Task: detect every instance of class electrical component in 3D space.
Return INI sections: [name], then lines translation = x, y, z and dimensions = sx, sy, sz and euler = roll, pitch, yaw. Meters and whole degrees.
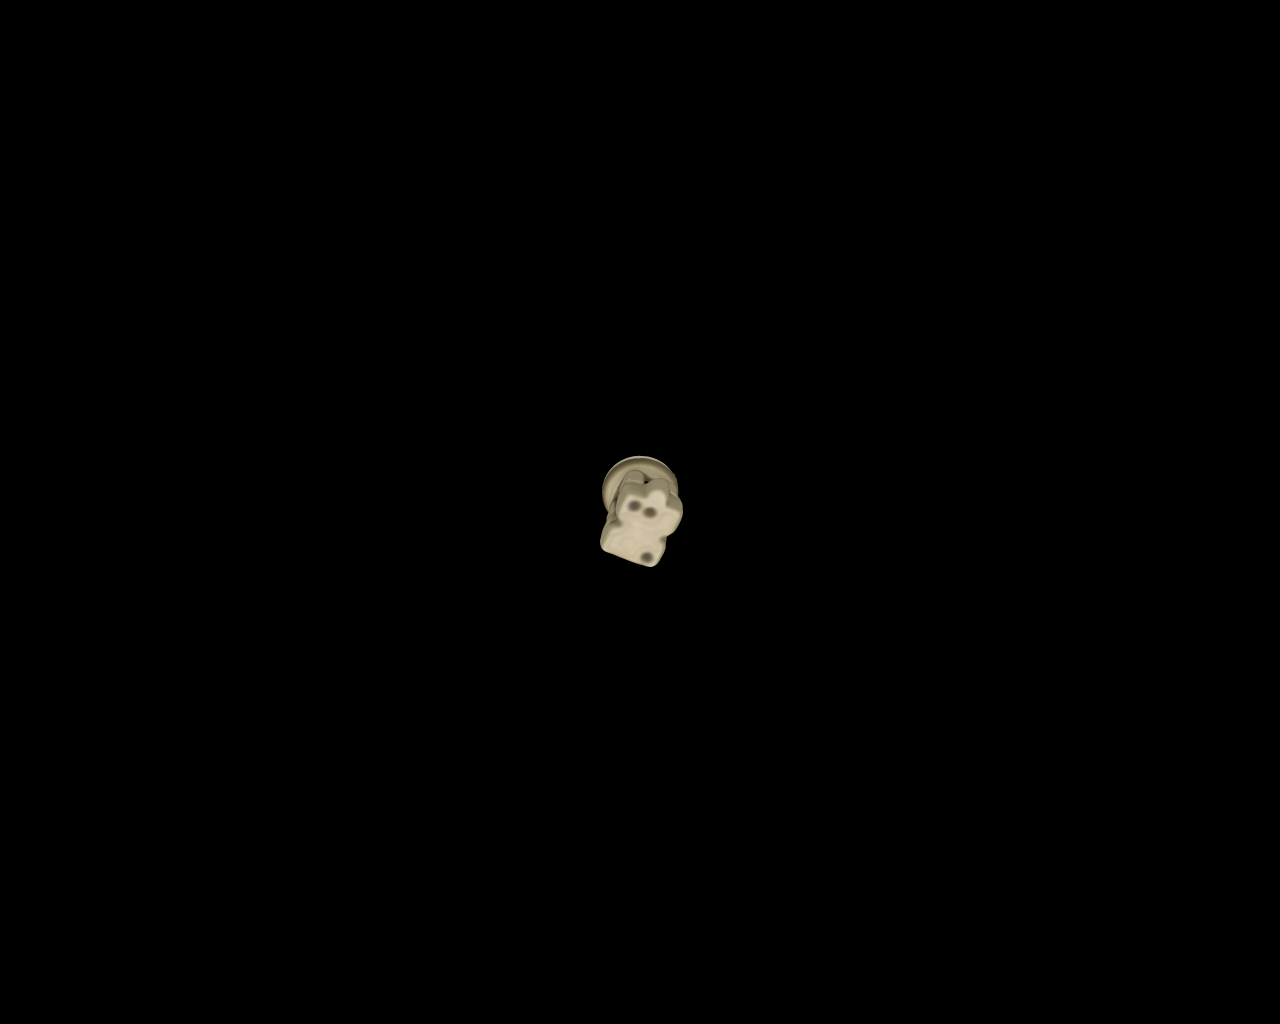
[electrical component]
translation = 0.001, -0.003, 0.650
dimensions = 0.048, 0.066, 0.055
euler = 21, 28, -12
